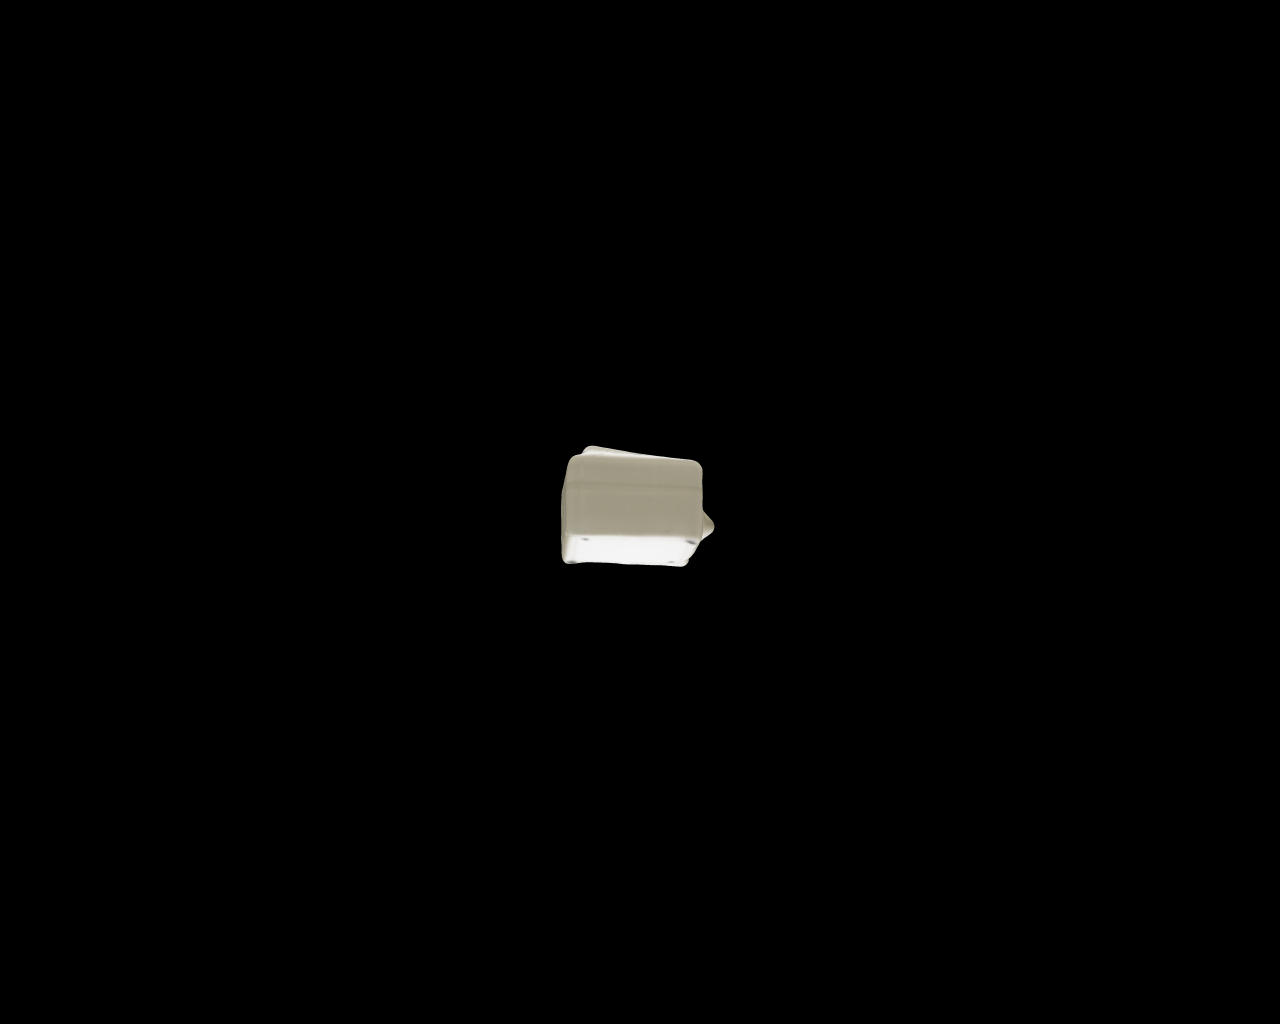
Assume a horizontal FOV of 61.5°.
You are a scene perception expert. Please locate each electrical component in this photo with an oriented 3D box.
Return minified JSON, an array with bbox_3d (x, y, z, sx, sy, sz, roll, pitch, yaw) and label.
[{"bbox_3d":[0.001,-0.003,0.650,0.096,0.061,0.061,2,-19,-7],"label":"electrical component"}]
